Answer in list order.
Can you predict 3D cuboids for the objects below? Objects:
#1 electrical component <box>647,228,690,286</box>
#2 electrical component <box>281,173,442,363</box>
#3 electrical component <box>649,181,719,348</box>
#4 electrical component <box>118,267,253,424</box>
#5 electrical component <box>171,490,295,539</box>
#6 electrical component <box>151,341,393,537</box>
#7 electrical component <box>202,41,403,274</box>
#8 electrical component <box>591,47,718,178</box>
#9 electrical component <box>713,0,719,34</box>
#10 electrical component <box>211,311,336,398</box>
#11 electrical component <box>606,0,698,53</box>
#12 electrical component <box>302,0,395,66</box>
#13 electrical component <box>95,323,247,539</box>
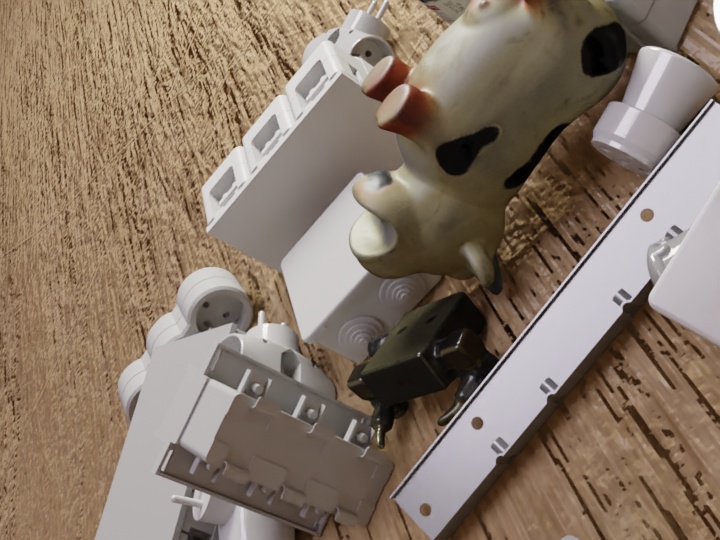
[{"bbox_3d":[0.163,-0.004,0.478,0.062,0.048,0.048,-35,39,24],"label":"electrical component"},{"bbox_3d":[0.000,0.000,0.700,0.099,0.048,0.099,-48,34,19],"label":"electrical component"},{"bbox_3d":[0.176,0.001,0.419,0.100,0.048,0.099,32,92,27],"label":"electrical component"},{"bbox_3d":[-0.143,0.057,0.853,0.138,0.052,0.073,-55,31,8],"label":"electrical component"},{"bbox_3d":[-0.078,0.139,0.662,0.043,0.079,0.077,-52,29,44],"label":"electrical component"},{"bbox_3d":[-0.045,0.102,0.612,0.063,0.121,0.078,14,77,55],"label":"electrical component"},{"bbox_3d":[-0.034,-0.077,0.770,0.150,0.089,0.061,-47,34,20],"label":"electrical component"},{"bbox_3d":[0.151,-0.080,0.555,0.055,0.045,0.045,-60,31,2],"label":"electrical component"},{"bbox_3d":[0.215,-0.132,0.492,0.108,0.060,0.108,-35,40,35],"label":"electrical component"},{"bbox_3d":[-0.059,0.062,0.706,0.043,0.077,0.079,-36,38,34],"label":"electrical component"},{"bbox_3d":[0.152,-0.166,0.608,0.062,0.061,0.096,15,78,58],"label":"electrical component"},{"bbox_3d":[-0.001,-0.179,0.852,0.077,0.043,0.079,21,82,58],"label":"electrical component"},{"bbox_3d":[-0.116,0.141,0.739,0.105,0.060,0.186,-18,51,47],"label":"electrical component"}]
